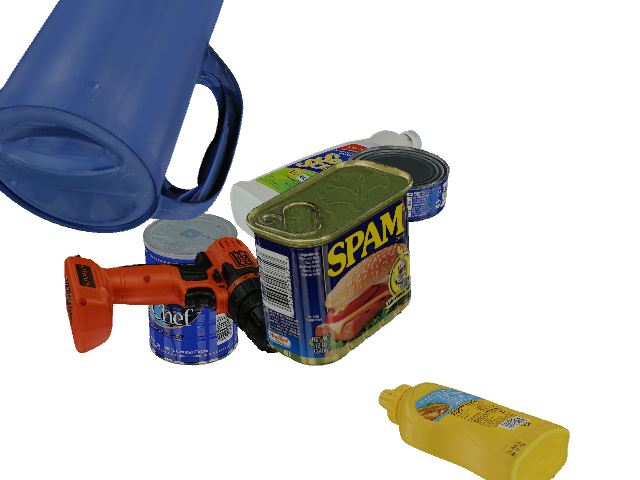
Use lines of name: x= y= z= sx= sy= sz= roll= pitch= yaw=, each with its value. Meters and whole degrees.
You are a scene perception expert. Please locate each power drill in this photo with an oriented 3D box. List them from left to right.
power drill: x=-0.128 y=0.055 z=0.950 sx=0.187 sy=0.057 sz=0.185 roll=-4 pitch=22 yaw=-19

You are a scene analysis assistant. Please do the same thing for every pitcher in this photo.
pitcher: x=-0.141 y=-0.131 z=0.802 sx=0.145 sy=0.242 sz=0.149 roll=-4 pitch=-40 yaw=25

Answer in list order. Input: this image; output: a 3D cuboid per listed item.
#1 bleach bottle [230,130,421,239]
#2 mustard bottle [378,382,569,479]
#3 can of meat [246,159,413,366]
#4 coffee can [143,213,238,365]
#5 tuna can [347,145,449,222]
bleach bottle: x=0.019 y=-0.076 z=1.285 sx=0.250 sy=0.068 sz=0.103 roll=-30 pitch=45 yaw=-31
mustard bottle: x=0.134 y=0.179 z=1.025 sx=0.192 sy=0.058 sz=0.096 roll=16 pitch=22 yaw=41
can of meat: x=0.009 y=0.012 z=0.619 sx=0.058 sy=0.084 sz=0.101 roll=19 pitch=36 yaw=37
coffee can: x=-0.143 y=0.053 z=1.194 sx=0.103 sy=0.140 sz=0.103 roll=1 pitch=27 yaw=-1
tuna can: x=0.064 y=-0.048 z=0.892 sx=0.086 sy=0.034 sz=0.086 roll=2 pitch=28 yaw=-1
